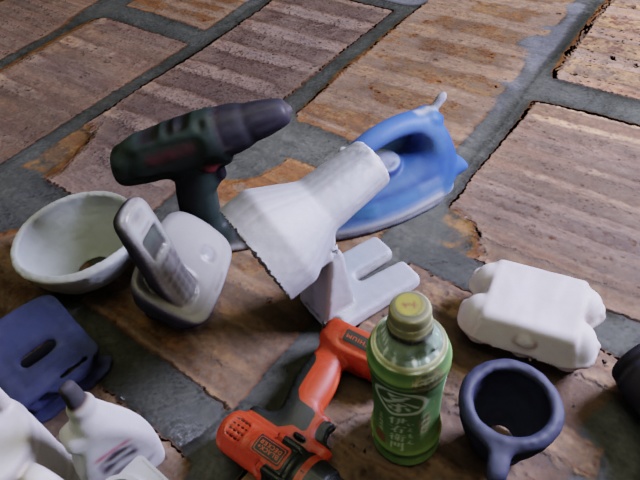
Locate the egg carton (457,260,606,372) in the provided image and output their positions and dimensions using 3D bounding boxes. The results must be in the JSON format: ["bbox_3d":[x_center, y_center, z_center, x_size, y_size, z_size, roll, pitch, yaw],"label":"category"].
[{"bbox_3d":[0.234,0.084,0.639,0.150,0.069,0.107,15,50,20],"label":"egg carton"}]

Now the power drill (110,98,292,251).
[{"bbox_3d":[-0.138,-0.080,0.743,0.229,0.209,0.075,-9,46,-1],"label":"power drill"}]

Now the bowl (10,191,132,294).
[{"bbox_3d":[-0.314,0.015,0.766,0.167,0.075,0.167,-3,46,4],"label":"bowl"}]

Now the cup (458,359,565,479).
[{"bbox_3d":[0.170,0.184,0.534,0.091,0.095,0.118,12,49,18],"label":"cup"}]

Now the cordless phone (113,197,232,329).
[{"bbox_3d":[-0.177,0.003,0.685,0.094,0.185,0.147,2,47,9],"label":"cordless phone"}]

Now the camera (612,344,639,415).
[{"bbox_3d":[0.362,0.151,0.539,0.143,0.101,0.136,-20,47,-12],"label":"camera"}]

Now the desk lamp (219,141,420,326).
[{"bbox_3d":[0.006,0.002,0.644,0.203,0.214,0.117,-29,50,-20],"label":"desk lamp"}]

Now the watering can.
[{"bbox_3d":[-0.308,0.193,0.513,0.172,0.194,0.101,-5,46,3],"label":"watering can"}]

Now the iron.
[{"bbox_3d":[0.079,-0.102,0.785,0.259,0.142,0.118,-28,50,-19],"label":"iron"}]

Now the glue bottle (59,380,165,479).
[{"bbox_3d":[-0.202,0.179,0.528,0.078,0.173,0.037,-36,53,-25],"label":"glue bottle"}]

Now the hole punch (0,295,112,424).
[{"bbox_3d":[-0.310,0.131,0.643,0.100,0.091,0.109,30,57,30],"label":"hole punch"}]
